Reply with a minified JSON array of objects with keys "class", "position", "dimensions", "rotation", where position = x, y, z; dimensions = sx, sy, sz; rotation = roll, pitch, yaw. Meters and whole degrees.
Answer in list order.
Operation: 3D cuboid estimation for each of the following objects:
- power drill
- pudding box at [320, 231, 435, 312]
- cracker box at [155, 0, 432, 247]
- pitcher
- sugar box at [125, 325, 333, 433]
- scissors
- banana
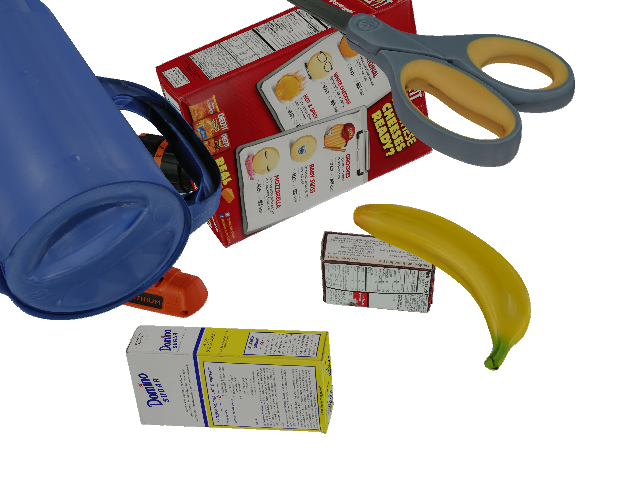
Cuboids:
[{"class":"power drill","position":[-0.158,-0.017,1.081],"dimensions":[0.185,0.188,0.057],"rotation":[11,30,22]},{"class":"pudding box","position":[0.057,0.032,1.064],"dimensions":[0.113,0.039,0.090],"rotation":[4,-32,4]},{"class":"cracker box","position":[-0.019,-0.112,0.919],"dimensions":[0.213,0.164,0.072],"rotation":[-26,43,-14]},{"class":"pitcher","position":[-0.192,-0.074,0.776],"dimensions":[0.145,0.243,0.149],"rotation":[-43,-32,15]},{"class":"sugar box","position":[-0.079,0.124,0.960],"dimensions":[0.176,0.093,0.048],"rotation":[3,36,10]},{"class":"scissors","position":[0.043,-0.102,0.525],"dimensions":[0.096,0.016,0.202],"rotation":[-20,47,-21]},{"class":"banana","position":[0.102,0.019,0.819],"dimensions":[0.069,0.037,0.198],"rotation":[-15,40,-26]}]
